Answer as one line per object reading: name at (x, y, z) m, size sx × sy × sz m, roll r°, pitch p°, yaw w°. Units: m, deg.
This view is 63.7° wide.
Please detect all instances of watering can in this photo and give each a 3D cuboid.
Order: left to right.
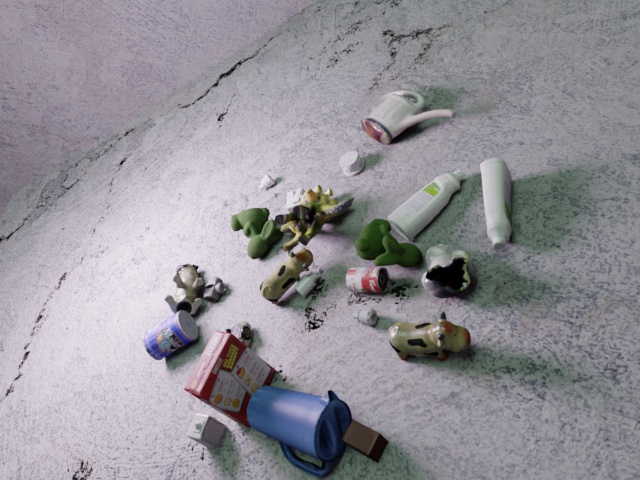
watering can at (0.278, -0.418, 1.760) m, size 0.225 × 0.102 × 0.352 m, roll -44°, pitch 40°, yaw -6°

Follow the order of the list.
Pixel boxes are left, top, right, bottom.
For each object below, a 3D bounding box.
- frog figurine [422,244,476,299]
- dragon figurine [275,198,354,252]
frog figurine at (0.315, 0.077, 1.296) m, size 0.137 × 0.122 × 0.160 m, roll -46°, pitch 4°, yaw 4°
dragon figurine at (0.005, -0.080, 1.581) m, size 0.406 × 0.122 × 0.246 m, roll -20°, pitch 8°, yaw 39°
